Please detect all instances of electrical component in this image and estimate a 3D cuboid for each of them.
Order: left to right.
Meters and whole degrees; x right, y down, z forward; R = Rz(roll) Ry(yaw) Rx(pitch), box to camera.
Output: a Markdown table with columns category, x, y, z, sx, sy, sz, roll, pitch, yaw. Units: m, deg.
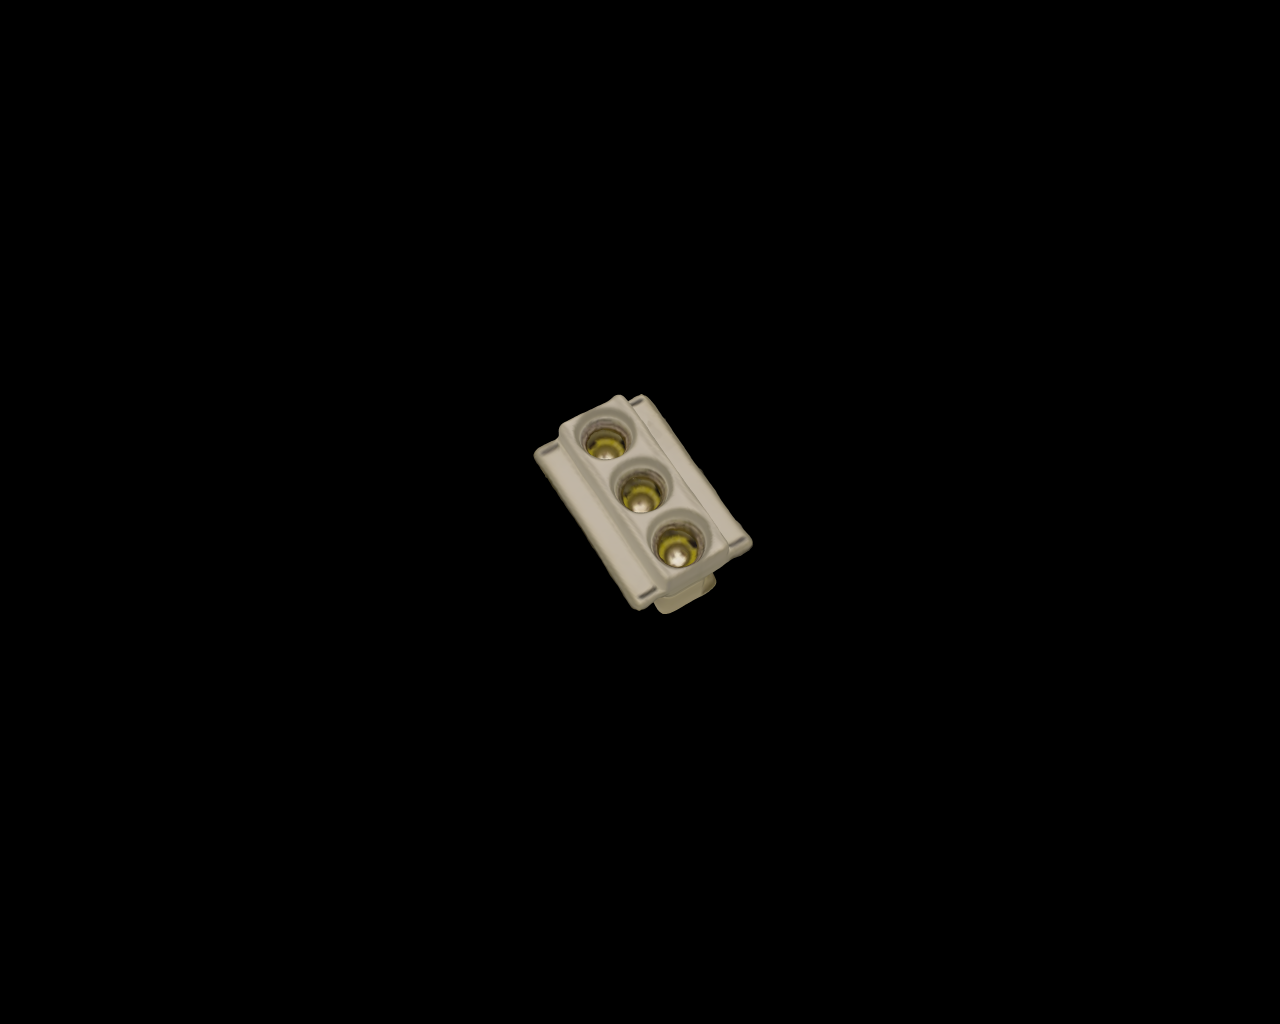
| category | x | y | z | sx | sy | sz | roll | pitch | yaw |
| --- | --- | --- | --- | --- | --- | --- | --- | --- | --- |
| electrical component | 0.001 | -0.003 | 0.650 | 0.079 | 0.121 | 0.063 | -29 | -24 | -14 |
